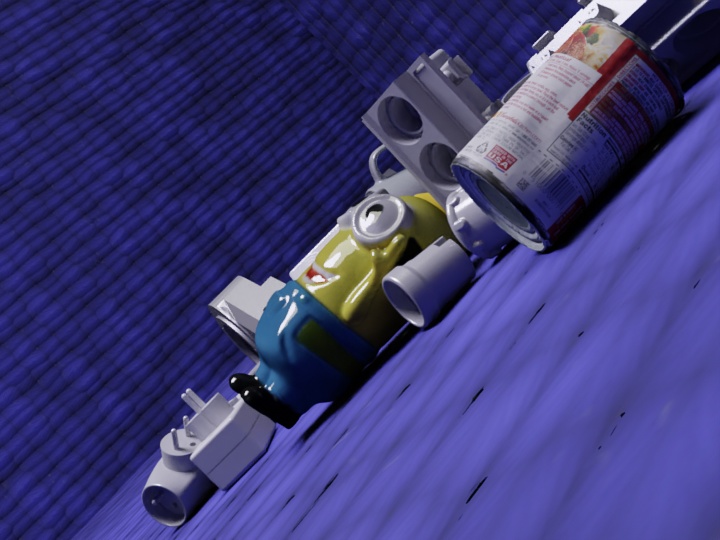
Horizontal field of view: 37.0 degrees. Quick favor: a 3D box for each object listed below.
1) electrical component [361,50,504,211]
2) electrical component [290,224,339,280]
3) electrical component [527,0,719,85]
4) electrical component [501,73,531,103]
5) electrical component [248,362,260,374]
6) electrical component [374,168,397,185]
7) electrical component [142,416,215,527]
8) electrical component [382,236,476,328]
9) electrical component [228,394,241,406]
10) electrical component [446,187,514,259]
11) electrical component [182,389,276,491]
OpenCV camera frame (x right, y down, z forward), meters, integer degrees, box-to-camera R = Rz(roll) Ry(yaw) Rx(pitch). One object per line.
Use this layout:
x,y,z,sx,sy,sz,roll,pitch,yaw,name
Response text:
0.070,-0.083,0.718,0.063,0.121,0.079,-44,1,-38,electrical component
0.000,0.000,0.903,0.100,0.048,0.100,-45,-30,9,electrical component
0.157,-0.132,0.623,0.079,0.063,0.121,7,-36,-38,electrical component
0.154,-0.128,0.736,0.099,0.064,0.099,-45,3,3,electrical component
-0.046,0.073,0.923,0.083,0.047,0.075,-43,3,40,electrical component
0.027,-0.044,1.165,0.113,0.057,0.078,-63,-5,23,electrical component
-0.146,0.160,0.901,0.077,0.043,0.079,-49,-38,-54,electrical component
0.043,0.007,0.664,0.046,0.040,0.040,-40,1,-18,electrical component
-0.101,0.130,0.953,0.064,0.042,0.081,-45,3,-32,electrical component
0.087,-0.039,0.651,0.062,0.048,0.048,-34,8,34,electrical component
-0.113,0.124,0.859,0.047,0.076,0.083,-45,3,5,electrical component
